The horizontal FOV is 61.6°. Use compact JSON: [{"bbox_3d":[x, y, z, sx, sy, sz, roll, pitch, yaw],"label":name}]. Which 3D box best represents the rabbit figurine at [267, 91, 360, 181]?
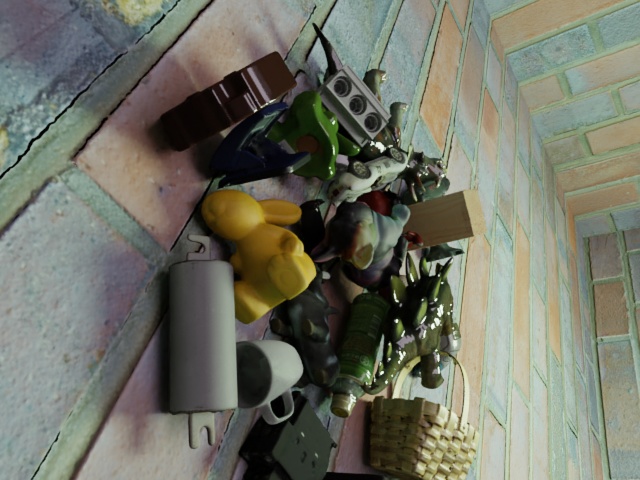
[{"bbox_3d":[-0.007,-0.180,0.885,0.159,0.121,0.170,40,27,-21],"label":"rabbit figurine"}]

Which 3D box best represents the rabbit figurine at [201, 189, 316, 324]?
[{"bbox_3d":[-0.081,-0.002,0.723,0.173,0.122,0.162,49,35,-4],"label":"rabbit figurine"}]

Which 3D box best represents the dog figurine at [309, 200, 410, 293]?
[{"bbox_3d":[0.062,0.020,0.849,0.219,0.109,0.191,-37,135,-60],"label":"dog figurine"}]

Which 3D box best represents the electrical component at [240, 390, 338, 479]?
[{"bbox_3d":[-0.042,0.287,0.712,0.114,0.058,0.134,58,37,-21],"label":"electrical component"}]

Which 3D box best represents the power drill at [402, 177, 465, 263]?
[{"bbox_3d":[0.287,-0.054,1.303,0.232,0.086,0.207,-11,90,-55],"label":"power drill"}]

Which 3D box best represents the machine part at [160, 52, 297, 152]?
[{"bbox_3d":[-0.118,-0.177,0.684,0.056,0.179,0.179,61,36,-19],"label":"machine part"}]

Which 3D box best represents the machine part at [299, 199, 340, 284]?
[{"bbox_3d":[-0.002,-0.003,0.891,0.084,0.039,0.138,-48,131,-42],"label":"machine part"}]

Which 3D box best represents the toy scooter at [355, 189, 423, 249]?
[{"bbox_3d":[0.124,-0.022,1.003,0.075,0.135,0.184,18,62,-51],"label":"toy scooter"}]

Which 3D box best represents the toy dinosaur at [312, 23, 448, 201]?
[{"bbox_3d":[0.091,-0.220,1.057,0.404,0.131,0.192,32,52,-38],"label":"toy dinosaur"}]

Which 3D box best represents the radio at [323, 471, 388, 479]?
[{"bbox_3d":[0.071,0.434,0.752,0.229,0.131,0.073,64,34,-17],"label":"radio"}]

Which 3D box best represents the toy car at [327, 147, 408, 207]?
[{"bbox_3d":[0.088,-0.112,0.951,0.202,0.073,0.056,-27,79,-46],"label":"toy car"}]

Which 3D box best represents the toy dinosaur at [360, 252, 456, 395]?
[{"bbox_3d":[0.155,0.137,0.886,0.471,0.105,0.198,-50,139,-56],"label":"toy dinosaur"}]

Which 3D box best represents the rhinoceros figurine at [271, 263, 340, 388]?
[{"bbox_3d":[-0.011,0.127,0.804,0.112,0.073,0.190,-4,82,-55],"label":"rhinoceros figurine"}]

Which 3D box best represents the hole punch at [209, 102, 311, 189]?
[{"bbox_3d":[-0.088,-0.128,0.734,0.142,0.116,0.092,-59,132,-64],"label":"hole punch"}]

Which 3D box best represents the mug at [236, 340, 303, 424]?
[{"bbox_3d":[-0.062,0.177,0.696,0.109,0.081,0.107,58,22,17],"label":"mug"}]

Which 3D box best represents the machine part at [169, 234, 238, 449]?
[{"bbox_3d":[-0.136,0.112,0.624,0.079,0.079,0.243,17,63,-52],"label":"machine part"}]

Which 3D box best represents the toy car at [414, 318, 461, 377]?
[{"bbox_3d":[0.241,0.200,1.117,0.109,0.103,0.161,6,75,-56],"label":"toy car"}]
